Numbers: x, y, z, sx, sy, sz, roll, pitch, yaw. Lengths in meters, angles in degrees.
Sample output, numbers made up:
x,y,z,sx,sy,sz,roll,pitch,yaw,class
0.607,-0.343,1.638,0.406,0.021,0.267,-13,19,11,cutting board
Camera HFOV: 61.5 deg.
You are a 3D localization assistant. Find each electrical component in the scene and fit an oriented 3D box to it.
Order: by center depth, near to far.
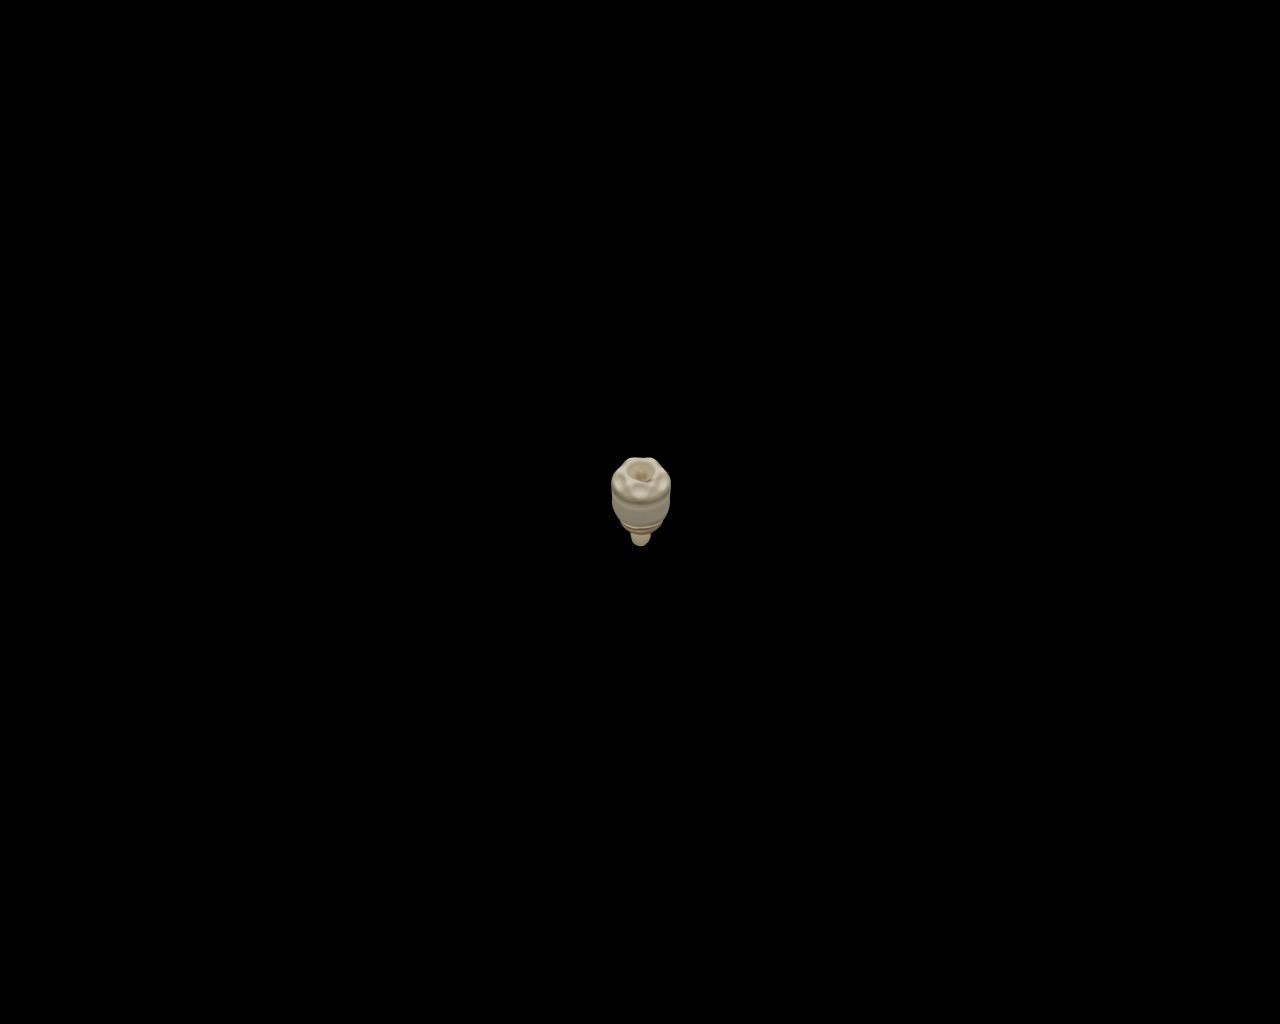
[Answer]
x,y,z,sx,sy,sz,roll,pitch,yaw,class
0.001,-0.003,0.650,0.035,0.061,0.035,0,42,0,electrical component
